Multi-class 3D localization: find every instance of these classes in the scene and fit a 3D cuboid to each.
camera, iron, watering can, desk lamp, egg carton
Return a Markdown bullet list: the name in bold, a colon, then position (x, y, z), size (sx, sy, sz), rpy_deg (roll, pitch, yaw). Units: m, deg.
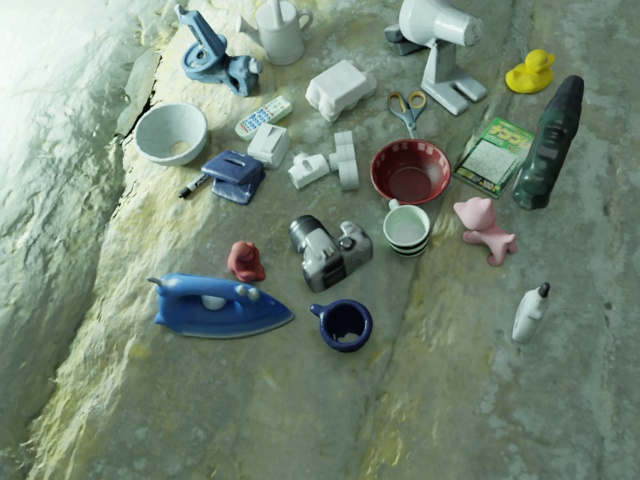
- **camera**: position (0.010, 0.004, 1.094), size (0.143, 0.101, 0.136), rpy_deg (-32, 63, -10)
- **iron**: position (-0.182, 0.105, 1.041), size (0.258, 0.141, 0.118), rpy_deg (3, 62, 9)
- **watering can**: position (-0.106, -0.508, 1.329), size (0.173, 0.194, 0.100), rpy_deg (-33, 63, -10)
- **desk lamp**: position (0.270, -0.415, 1.220), size (0.118, 0.214, 0.202), rpy_deg (-36, 63, -12)
- **egg carton**: position (0.048, -0.339, 1.291), size (0.150, 0.069, 0.107), rpy_deg (-36, 64, -12)

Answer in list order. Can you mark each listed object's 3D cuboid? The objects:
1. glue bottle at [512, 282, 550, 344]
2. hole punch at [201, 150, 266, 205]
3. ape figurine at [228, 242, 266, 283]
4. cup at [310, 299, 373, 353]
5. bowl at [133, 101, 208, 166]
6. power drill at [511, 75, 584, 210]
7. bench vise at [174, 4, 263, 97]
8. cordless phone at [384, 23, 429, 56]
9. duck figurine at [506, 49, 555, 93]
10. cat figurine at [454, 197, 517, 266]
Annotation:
- **glue bottle**: position (0.356, 0.111, 0.951), size (0.037, 0.173, 0.078), rpy_deg (16, 65, 16)
- **hole punch**: position (-0.181, -0.145, 1.203), size (0.108, 0.091, 0.101), rpy_deg (20, 66, 17)
- **ape figurine**: position (-0.145, 0.035, 1.102), size (0.076, 0.092, 0.078), rpy_deg (12, 64, 14)
- **cup**: position (0.037, 0.157, 1.012), size (0.117, 0.095, 0.092), rpy_deg (25, 68, 19)
- **bowl**: position (-0.321, -0.222, 1.272), size (0.167, 0.075, 0.167), rpy_deg (-3, 62, 6)
- **power drill**: position (0.422, -0.161, 1.068), size (0.075, 0.209, 0.230), rpy_deg (19, 66, 17)
- **bench vise**: position (-0.231, -0.437, 1.292), size (0.207, 0.220, 0.121), rpy_deg (0, 62, 8)
- **cordless phone**: position (0.221, -0.526, 1.303), size (0.147, 0.185, 0.094), rpy_deg (-22, 61, -4)
- **duck figurine**: position (0.461, -0.375, 1.248), size (0.104, 0.086, 0.077), rpy_deg (-13, 61, 1)
- **cat figurine**: position (0.310, -0.028, 1.063), size (0.067, 0.118, 0.127), rpy_deg (-41, 65, -14)
